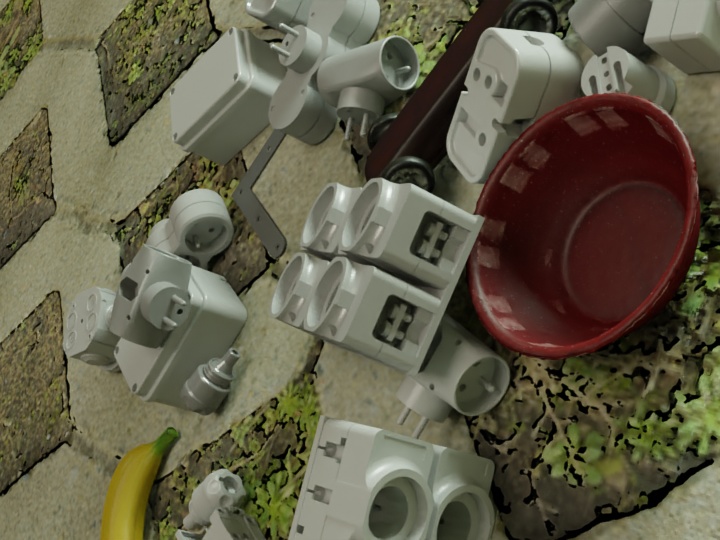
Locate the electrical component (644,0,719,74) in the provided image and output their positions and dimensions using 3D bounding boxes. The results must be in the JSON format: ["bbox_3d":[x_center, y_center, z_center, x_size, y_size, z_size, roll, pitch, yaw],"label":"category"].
[{"bbox_3d":[0.213,-0.153,0.613,0.077,0.047,0.065,6,77,51],"label":"electrical component"}]

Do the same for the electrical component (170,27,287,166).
[{"bbox_3d":[-0.125,-0.163,1.011,0.113,0.057,0.078,-37,48,34],"label":"electrical component"}]

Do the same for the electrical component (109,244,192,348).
[{"bbox_3d":[-0.165,0.026,0.883,0.079,0.043,0.077,23,91,52],"label":"electrical component"}]

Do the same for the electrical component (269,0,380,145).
[{"bbox_3d":[-0.043,-0.182,0.910,0.052,0.074,0.138,25,93,52],"label":"electrical component"}]

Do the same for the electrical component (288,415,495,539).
[{"bbox_3d":[0.011,0.192,0.640,0.060,0.105,0.186,3,75,50],"label":"electrical component"}]

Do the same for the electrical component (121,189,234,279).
[{"bbox_3d":[-0.175,-0.023,1.008,0.138,0.052,0.073,-49,41,22],"label":"electrical component"}]

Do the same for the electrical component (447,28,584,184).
[{"bbox_3d":[0.103,-0.104,0.697,0.053,0.059,0.095,-121,39,-47],"label":"electrical component"}]

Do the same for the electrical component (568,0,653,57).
[{"bbox_3d":[0.164,-0.160,0.670,0.047,0.055,0.055,-44,44,33],"label":"electrical component"}]

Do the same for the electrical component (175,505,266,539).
[{"bbox_3d":[-0.103,0.218,0.815,0.063,0.042,0.081,-56,40,9],"label":"electrical component"}]

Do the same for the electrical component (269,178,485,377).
[{"bbox_3d":[0.000,0.000,0.726,0.105,0.060,0.186,-66,17,-5],"label":"electrical component"}]

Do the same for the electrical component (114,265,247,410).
[{"bbox_3d":[-0.160,0.057,0.947,0.113,0.057,0.078,-57,39,13],"label":"electrical component"}]

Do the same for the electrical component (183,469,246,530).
[{"bbox_3d":[-0.120,0.187,0.856,0.061,0.035,0.035,-45,43,29],"label":"electrical component"}]

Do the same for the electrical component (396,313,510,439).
[{"bbox_3d":[0.049,0.073,0.702,0.077,0.043,0.079,40,104,51],"label":"electrical component"}]

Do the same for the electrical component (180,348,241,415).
[{"bbox_3d":[-0.122,0.091,0.905,0.061,0.035,0.035,-51,41,17],"label":"electrical component"}]

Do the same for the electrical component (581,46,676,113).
[{"bbox_3d":[0.162,-0.111,0.654,0.040,0.046,0.040,-25,55,41],"label":"electrical component"}]

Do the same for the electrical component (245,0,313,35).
[{"bbox_3d":[-0.053,-0.261,0.972,0.054,0.059,0.095,30,96,52],"label":"electrical component"}]

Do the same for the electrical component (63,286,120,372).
[{"bbox_3d":[-0.253,0.057,1.062,0.080,0.051,0.080,-25,55,41],"label":"electrical component"}]

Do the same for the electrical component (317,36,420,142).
[{"bbox_3d":[0.003,-0.140,0.858,0.077,0.044,0.079,-6,68,48],"label":"electrical component"}]
